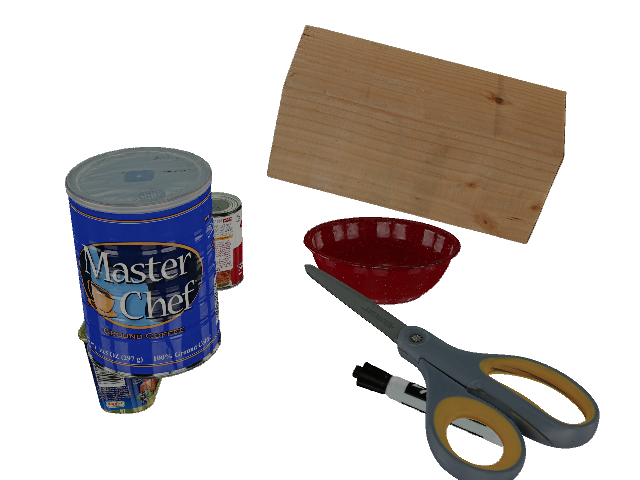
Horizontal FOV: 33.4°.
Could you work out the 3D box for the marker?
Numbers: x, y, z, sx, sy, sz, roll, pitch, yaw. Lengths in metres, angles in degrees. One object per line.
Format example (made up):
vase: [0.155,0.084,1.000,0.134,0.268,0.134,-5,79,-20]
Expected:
marker: [0.080,0.118,0.779,0.121,0.020,0.020,21,6,16]

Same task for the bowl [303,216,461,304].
bowl: [0.063,0.025,1.102,0.162,0.055,0.162,1,18,-1]

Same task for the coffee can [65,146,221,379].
coffee can: [-0.127,0.015,0.783,0.103,0.140,0.103,-1,27,0]

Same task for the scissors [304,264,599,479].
scissors: [0.048,0.070,0.575,0.202,0.016,0.096,21,43,29]

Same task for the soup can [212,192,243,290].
soup can: [-0.128,0.000,1.294,0.068,0.102,0.068,1,26,-1]

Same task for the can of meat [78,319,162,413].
can of meat: [-0.183,0.102,1.006,0.057,0.084,0.102,-5,25,7]

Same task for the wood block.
wood block: [0.073,-0.082,0.814,0.206,0.090,0.090,15,43,1]
